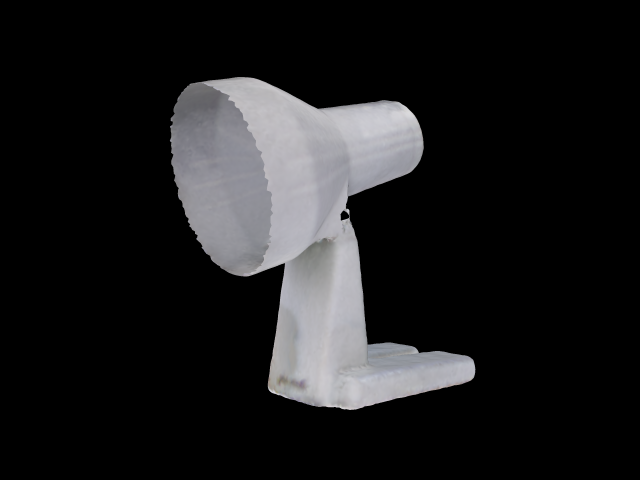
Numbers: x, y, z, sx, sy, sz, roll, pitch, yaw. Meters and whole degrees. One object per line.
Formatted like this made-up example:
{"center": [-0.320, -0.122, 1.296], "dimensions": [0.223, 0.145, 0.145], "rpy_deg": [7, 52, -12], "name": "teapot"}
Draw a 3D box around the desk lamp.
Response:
{"center": [0.004, 0.001, 0.400], "dimensions": [0.204, 0.213, 0.117], "rpy_deg": [0, 0, -37], "name": "desk lamp"}
